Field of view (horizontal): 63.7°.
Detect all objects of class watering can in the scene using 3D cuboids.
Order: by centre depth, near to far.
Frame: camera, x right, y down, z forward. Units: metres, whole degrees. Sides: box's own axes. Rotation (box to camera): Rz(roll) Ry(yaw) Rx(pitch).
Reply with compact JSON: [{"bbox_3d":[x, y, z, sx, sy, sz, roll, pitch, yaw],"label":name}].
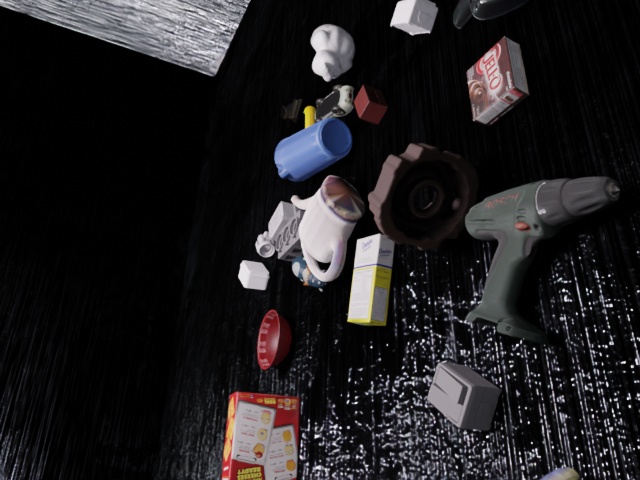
[{"bbox_3d":[0.004,-0.063,1.256,0.220,0.104,0.356,-60,34,32],"label":"watering can"}]

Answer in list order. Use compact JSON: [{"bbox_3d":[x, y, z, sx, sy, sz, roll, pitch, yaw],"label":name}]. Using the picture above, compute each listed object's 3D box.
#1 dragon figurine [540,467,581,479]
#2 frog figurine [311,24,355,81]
[{"bbox_3d":[0.209,0.451,0.577,0.401,0.122,0.247,-59,46,38],"label":"dragon figurine"},{"bbox_3d":[0.030,-0.513,1.408,0.121,0.135,0.163,-28,27,25],"label":"frog figurine"}]
